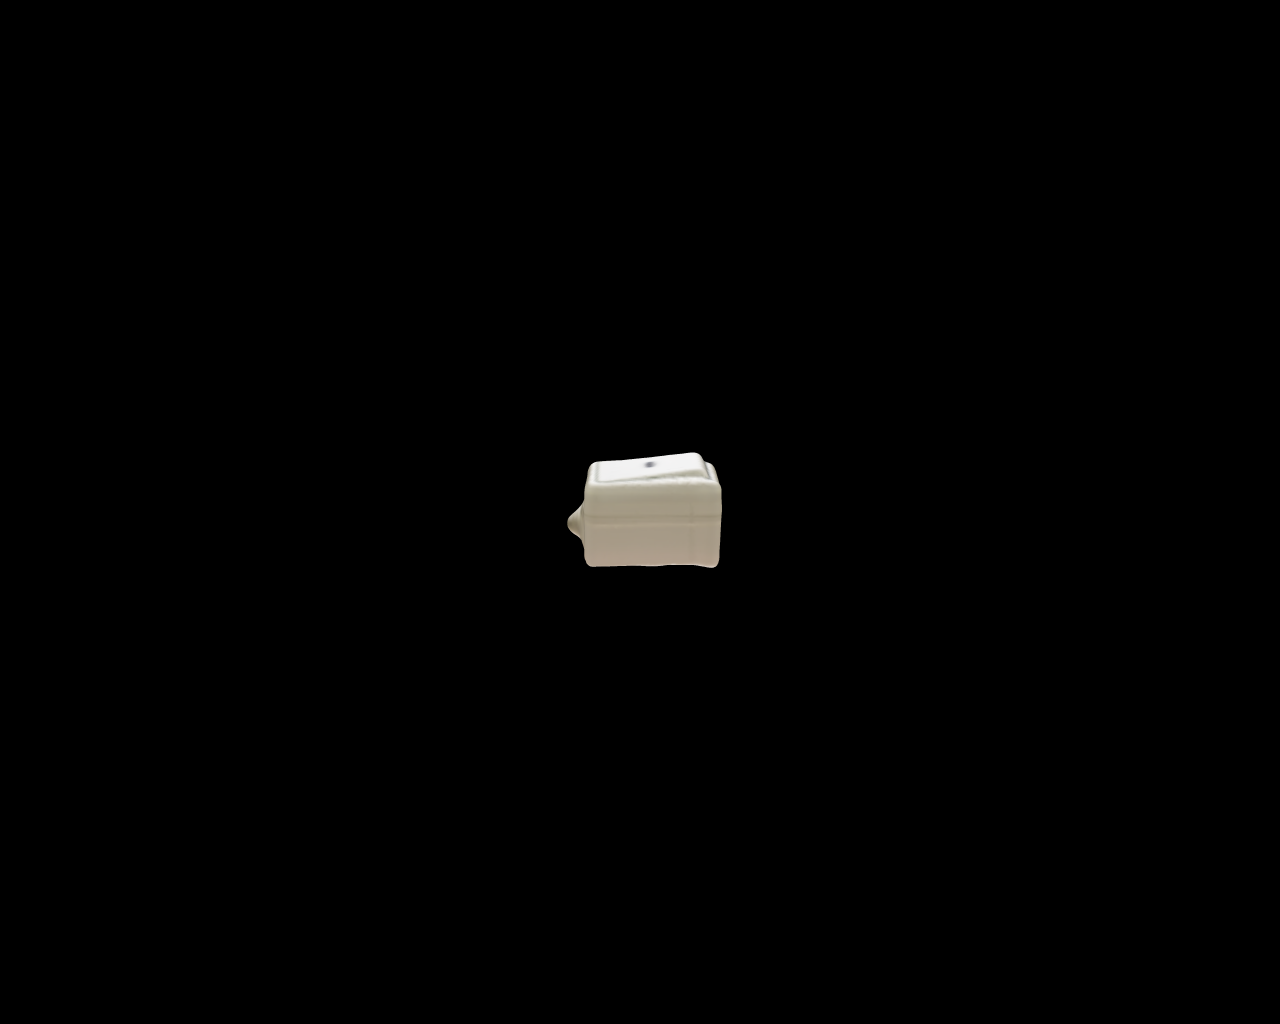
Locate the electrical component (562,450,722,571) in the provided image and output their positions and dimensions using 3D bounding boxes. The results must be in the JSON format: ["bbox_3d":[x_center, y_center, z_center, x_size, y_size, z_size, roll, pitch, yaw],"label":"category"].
[{"bbox_3d":[0.001,-0.003,0.650,0.096,0.061,0.062,0,16,0],"label":"electrical component"}]
